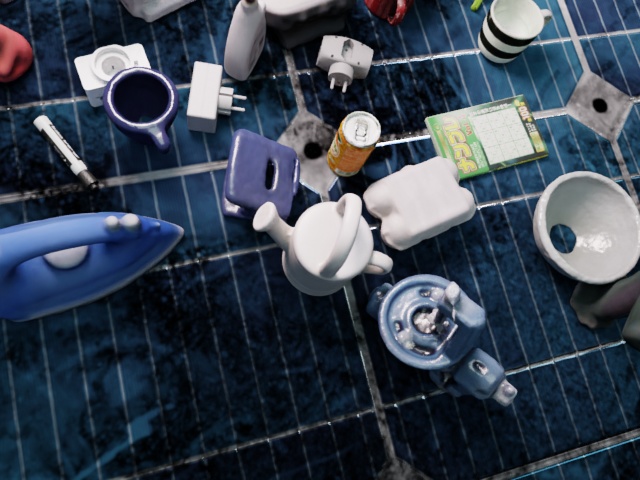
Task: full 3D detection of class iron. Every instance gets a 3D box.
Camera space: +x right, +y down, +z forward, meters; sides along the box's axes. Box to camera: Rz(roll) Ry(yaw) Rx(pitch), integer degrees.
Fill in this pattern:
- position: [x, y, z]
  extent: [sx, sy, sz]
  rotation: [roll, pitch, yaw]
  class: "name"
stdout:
- position: [-0.289, 0.007, 0.670]
  extent: [0.259, 0.141, 0.118]
  rotation: [-18, 79, -15]
  class: "iron"

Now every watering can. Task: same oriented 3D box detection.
- position: [0.006, 0.005, 0.701]
  extent: [0.173, 0.194, 0.101]
  rotation: [-2, 76, -11]
  class: "watering can"

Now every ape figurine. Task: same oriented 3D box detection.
- position: [-0.418, -0.250, 0.738]
  extent: [0.076, 0.092, 0.078]
  rotation: [-14, 78, -14]
  class: "ape figurine"

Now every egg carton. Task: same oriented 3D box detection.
- position: [0.141, -0.053, 0.809]
  extent: [0.150, 0.069, 0.107]
  rotation: [-25, 81, -16]
  class: "egg carton"

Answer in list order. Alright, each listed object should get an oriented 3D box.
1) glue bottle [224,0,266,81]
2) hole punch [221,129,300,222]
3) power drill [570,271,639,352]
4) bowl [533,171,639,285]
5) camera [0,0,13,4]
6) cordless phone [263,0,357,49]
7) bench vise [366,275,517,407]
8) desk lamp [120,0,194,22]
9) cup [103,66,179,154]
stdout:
- position: [-0.097, -0.289, 0.769]
  extent: [0.037, 0.173, 0.078]
  rotation: [26, 72, -3]
  class: "glue bottle"
- position: [-0.076, -0.084, 0.763]
  extent: [0.101, 0.091, 0.109]
  rotation: [7, 74, -9]
  class: "hole punch"
- position: [0.440, 0.049, 0.768]
  extent: [0.075, 0.208, 0.230]
  rotation: [31, 72, -1]
  class: "power drill"
- position: [0.379, -0.012, 0.842]
  extent: [0.167, 0.074, 0.167]
  rotation: [3, 75, -10]
  class: "bowl"
- position: [-0.447, -0.425, 0.774]
  extent: [0.137, 0.100, 0.143]
  rotation: [32, 72, -1]
  class: "camera"
- position: [-0.010, -0.367, 0.801]
  extent: [0.148, 0.185, 0.094]
  rotation: [-30, 83, -17]
  class: "cordless phone"
- position: [0.169, 0.111, 0.692]
  extent: [0.207, 0.219, 0.121]
  rotation: [25, 72, -4]
  class: "bench vise"
- position: [-0.246, -0.394, 0.746]
  extent: [0.203, 0.213, 0.118]
  rotation: [-35, 84, -17]
  class: "desk lamp"
- position: [-0.223, -0.154, 0.750]
  extent: [0.092, 0.095, 0.118]
  rotation: [-27, 82, -16]
  class: "cup"
